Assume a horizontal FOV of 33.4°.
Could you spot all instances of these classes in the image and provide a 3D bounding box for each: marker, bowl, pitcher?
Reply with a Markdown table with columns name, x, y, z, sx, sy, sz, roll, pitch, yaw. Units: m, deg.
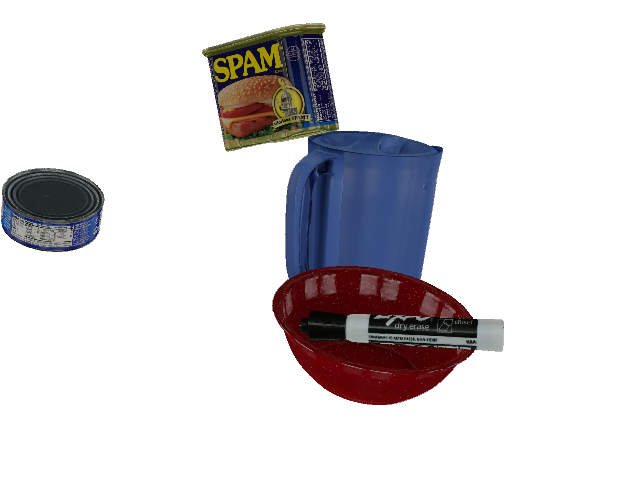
| name | x | y | z | sx | sy | sz | roll | pitch | yaw |
| --- | --- | --- | --- | --- | --- | --- | --- | --- | --- |
| marker | 0.048 | 0.053 | 0.635 | 0.121 | 0.020 | 0.020 | 2 | 0 | 10 |
| bowl | 0.040 | 0.081 | 0.837 | 0.162 | 0.055 | 0.162 | 7 | 26 | -3 |
| pitcher | 0.036 | 0.015 | 1.068 | 0.149 | 0.243 | 0.145 | 4 | 15 | -2 |

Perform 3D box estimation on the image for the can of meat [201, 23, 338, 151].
| name | x | y | z | sx | sy | sz | roll | pitch | yaw |
| --- | --- | --- | --- | --- | --- | --- | --- | --- | --- |
| can of meat | -0.039 | -0.120 | 0.852 | 0.102 | 0.084 | 0.057 | -7 | 6 | 36 |

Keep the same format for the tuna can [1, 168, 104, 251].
| name | x | y | z | sx | sy | sz | roll | pitch | yaw |
| --- | --- | --- | --- | --- | --- | --- | --- | --- | --- |
| tuna can | -0.232 | -0.026 | 0.922 | 0.086 | 0.034 | 0.086 | 10 | 32 | -7 |
